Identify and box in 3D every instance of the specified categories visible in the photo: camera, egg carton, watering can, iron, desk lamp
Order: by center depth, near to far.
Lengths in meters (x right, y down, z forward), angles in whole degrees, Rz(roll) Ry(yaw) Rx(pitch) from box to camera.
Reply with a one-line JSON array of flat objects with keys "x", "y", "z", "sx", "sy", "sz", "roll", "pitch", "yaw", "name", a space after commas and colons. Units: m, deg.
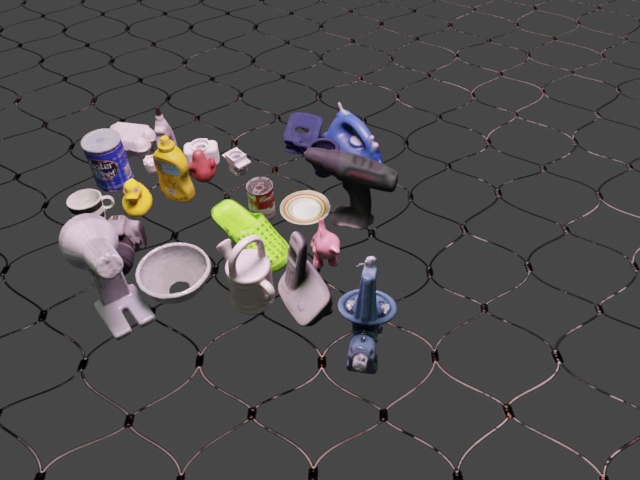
[{"x": -0.457, "y": 0.070, "z": 1.234, "sx": 0.118, "sy": 0.214, "sz": 0.202, "roll": -30, "pitch": 53, "yaw": -25, "name": "desk lamp"}, {"x": -0.162, "y": 0.064, "z": 1.248, "sx": 0.172, "sy": 0.194, "sz": 0.101, "roll": 18, "pitch": 49, "yaw": 18, "name": "watering can"}, {"x": -0.496, "y": 0.015, "z": 1.366, "sx": 0.143, "sy": 0.101, "sz": 0.136, "roll": -6, "pitch": 47, "yaw": -5, "name": "camera"}, {"x": 0.113, "y": -0.272, "z": 1.599, "sx": 0.119, "sy": 0.141, "sz": 0.257, "roll": -25, "pitch": 51, "yaw": -21, "name": "iron"}, {"x": -0.557, "y": -0.292, "z": 1.679, "sx": 0.150, "sy": 0.069, "sz": 0.107, "roll": 7, "pitch": 47, "yaw": 7, "name": "egg carton"}]

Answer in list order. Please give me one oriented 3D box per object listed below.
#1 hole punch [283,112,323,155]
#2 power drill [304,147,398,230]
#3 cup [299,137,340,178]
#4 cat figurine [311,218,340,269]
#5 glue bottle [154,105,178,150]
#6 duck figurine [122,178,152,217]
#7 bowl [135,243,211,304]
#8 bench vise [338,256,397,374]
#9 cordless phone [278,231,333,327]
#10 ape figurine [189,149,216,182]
[{"x": -0.047, "y": -0.309, "z": 1.672, "sx": 0.108, "sy": 0.091, "sz": 0.101, "roll": 10, "pitch": 48, "yaw": 11, "name": "hole punch"}, {"x": 0.074, "y": -0.128, "z": 1.416, "sx": 0.229, "sy": 0.208, "sz": 0.075, "roll": 8, "pitch": 47, "yaw": 9, "name": "power drill"}, {"x": -0.003, "y": -0.224, "z": 1.588, "sx": 0.117, "sy": 0.095, "sz": 0.092, "roll": 15, "pitch": 49, "yaw": 15, "name": "cup"}, {"x": 0.012, "y": 0.005, "z": 1.354, "sx": 0.067, "sy": 0.118, "sz": 0.127, "roll": -6, "pitch": 47, "yaw": -5, "name": "cat figurine"}, {"x": -0.442, "y": -0.304, "z": 1.617, "sx": 0.037, "sy": 0.173, "sz": 0.078, "roll": 3, "pitch": 47, "yaw": 4, "name": "glue bottle"}, {"x": -0.488, "y": -0.123, "z": 1.507, "sx": 0.077, "sy": 0.086, "sz": 0.104, "roll": -5, "pitch": 47, "yaw": -4, "name": "duck figurine"}, {"x": -0.330, "y": 0.089, "z": 1.310, "sx": 0.167, "sy": 0.075, "sz": 0.167, "roll": 0, "pitch": 46, "yaw": 1, "name": "bowl"}, {"x": 0.103, "y": 0.152, "z": 1.142, "sx": 0.121, "sy": 0.220, "sz": 0.207, "roll": -7, "pitch": 47, "yaw": -5, "name": "bench vise"}, {"x": -0.033, "y": 0.083, "z": 1.234, "sx": 0.094, "sy": 0.185, "sz": 0.147, "roll": -24, "pitch": 50, "yaw": -20, "name": "cordless phone"}, {"x": -0.329, "y": -0.212, "z": 1.584, "sx": 0.078, "sy": 0.092, "sz": 0.076, "roll": -7, "pitch": 47, "yaw": -5, "name": "ape figurine"}]
